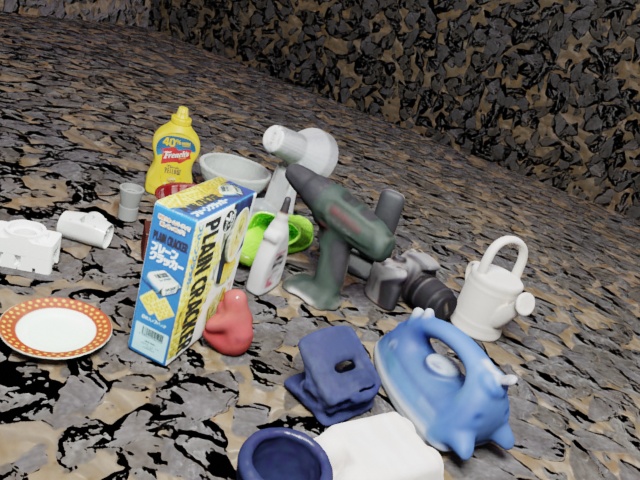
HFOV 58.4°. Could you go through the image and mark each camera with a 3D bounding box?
[{"bbox_3d":[0.181,0.085,1.063,0.144,0.101,0.136,-1,29,-37],"label":"camera"}]

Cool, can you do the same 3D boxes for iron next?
[{"bbox_3d":[0.166,0.174,0.800,0.119,0.141,0.257,2,28,-33],"label":"iron"}]

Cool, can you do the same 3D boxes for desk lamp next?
[{"bbox_3d":[-0.073,-0.145,1.247,0.117,0.213,0.204,33,27,32],"label":"desk lamp"}]

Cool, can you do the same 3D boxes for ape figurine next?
[{"bbox_3d":[-0.123,0.108,0.798,0.078,0.092,0.076,-2,30,-39],"label":"ape figurine"}]

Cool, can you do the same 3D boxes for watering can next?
[{"bbox_3d":[0.325,0.085,1.048,0.101,0.194,0.172,-4,32,-42],"label":"watering can"}]

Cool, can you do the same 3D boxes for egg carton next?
[{"bbox_3d":[0.063,0.253,0.639,0.151,0.069,0.107,0,29,-36],"label":"egg carton"}]

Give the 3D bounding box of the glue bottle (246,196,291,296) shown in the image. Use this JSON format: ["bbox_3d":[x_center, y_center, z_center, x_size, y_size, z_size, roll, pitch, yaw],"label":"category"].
[{"bbox_3d":[-0.076,0.006,0.957,0.037,0.173,0.078,24,24,14],"label":"glue bottle"}]

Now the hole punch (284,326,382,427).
[{"bbox_3d":[0.025,0.176,0.757,0.109,0.091,0.100,-7,33,-45],"label":"hole punch"}]

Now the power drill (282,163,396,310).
[{"bbox_3d":[0.009,0.004,0.981,0.229,0.208,0.076,28,25,23],"label":"power drill"}]

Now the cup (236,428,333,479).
[{"bbox_3d":[-0.048,0.248,0.537,0.091,0.095,0.118,27,24,19],"label":"cup"}]

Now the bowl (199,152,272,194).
[{"bbox_3d":[-0.199,-0.136,1.311,0.167,0.075,0.167,15,23,-6],"label":"bowl"}]

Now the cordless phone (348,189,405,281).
[{"bbox_3d":[0.086,-0.029,1.140,0.147,0.185,0.094,21,23,7],"label":"cordless phone"}]
